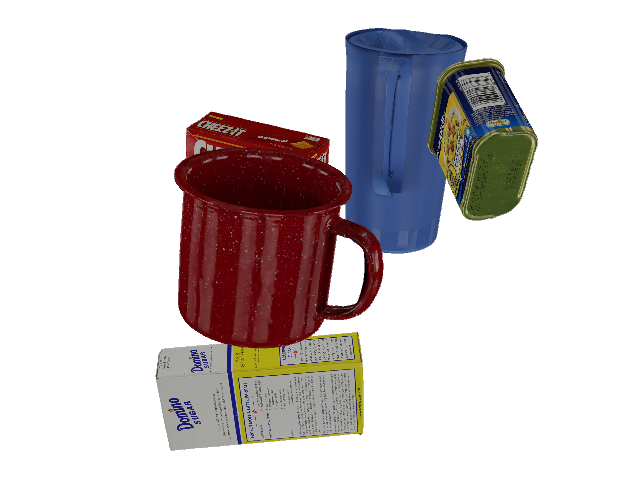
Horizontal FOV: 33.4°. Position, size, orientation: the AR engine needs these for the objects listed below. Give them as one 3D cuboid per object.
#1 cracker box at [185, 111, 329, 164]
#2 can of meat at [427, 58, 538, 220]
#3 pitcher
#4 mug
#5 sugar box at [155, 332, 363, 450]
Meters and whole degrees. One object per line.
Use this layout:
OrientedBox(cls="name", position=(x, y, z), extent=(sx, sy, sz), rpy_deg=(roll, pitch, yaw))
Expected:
OrientedBox(cls="cracker box", position=(-0.081, -0.033, 1.305), extent=(0.164, 0.214, 0.072), rpy_deg=(15, 31, 20))
OrientedBox(cls="can of meat", position=(0.129, -0.079, 0.854), extent=(0.057, 0.084, 0.102), rpy_deg=(-9, -41, -11))
OrientedBox(cls="pitcher", position=(0.085, -0.109, 1.198), extent=(0.149, 0.243, 0.145), rpy_deg=(-11, 26, -30))
OrientedBox(cls="mug", position=(-0.022, 0.007, 0.564), extent=(0.117, 0.081, 0.093), rpy_deg=(15, 25, 17))
OrientedBox(cls="sugar box", position=(-0.051, 0.133, 0.938), extent=(0.176, 0.093, 0.048), rpy_deg=(-3, 36, 1))
